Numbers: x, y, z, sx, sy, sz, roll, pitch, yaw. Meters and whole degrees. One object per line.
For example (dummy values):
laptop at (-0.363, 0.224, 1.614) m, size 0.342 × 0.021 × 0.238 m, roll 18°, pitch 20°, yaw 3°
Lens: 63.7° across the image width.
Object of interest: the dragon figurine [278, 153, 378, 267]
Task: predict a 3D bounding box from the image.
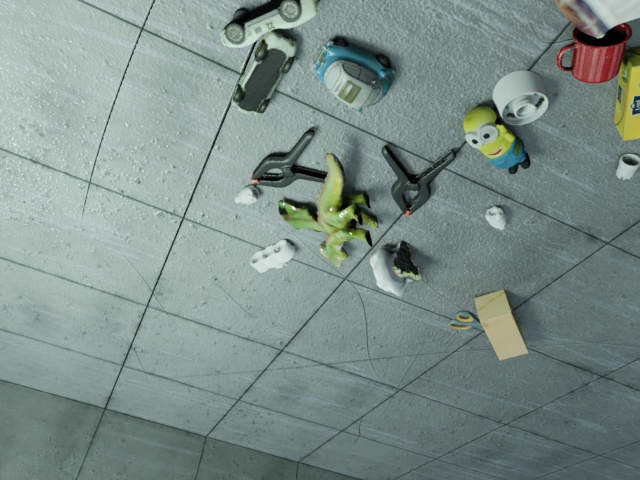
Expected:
dragon figurine at (0.004, -0.064, 1.276) m, size 0.242 × 0.125 × 0.402 m, roll -4°, pitch 139°, yaw 25°

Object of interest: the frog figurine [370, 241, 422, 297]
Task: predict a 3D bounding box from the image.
frog figurine at (0.186, 0.093, 1.410) m, size 0.138 × 0.124 × 0.156 m, roll 51°, pitch 140°, yaw 4°

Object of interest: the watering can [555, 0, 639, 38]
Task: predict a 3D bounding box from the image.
watering can at (0.512, -0.410, 0.814) m, size 0.345 × 0.106 × 0.221 m, roll 38°, pitch 129°, yaw -17°
